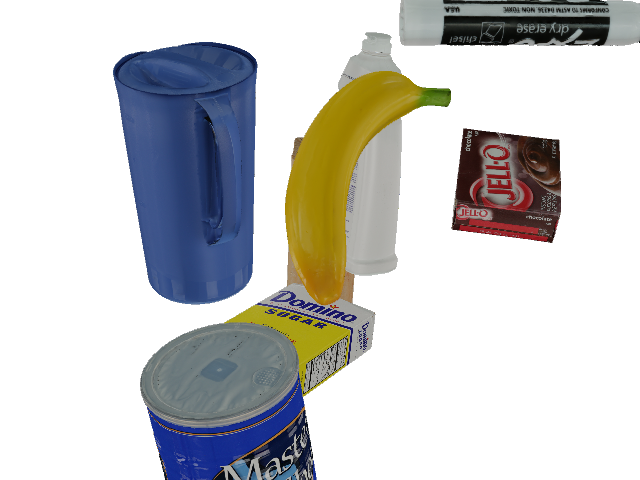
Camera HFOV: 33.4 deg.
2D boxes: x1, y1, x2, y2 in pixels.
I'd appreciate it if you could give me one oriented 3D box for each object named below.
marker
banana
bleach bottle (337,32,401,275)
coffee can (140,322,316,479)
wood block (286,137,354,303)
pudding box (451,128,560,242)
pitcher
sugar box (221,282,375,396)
[{"bbox_3d":[0.092,-0.085,0.415,0.121,0.020,0.020,0,0,-1],"label":"marker"},{"bbox_3d":[0.018,-0.048,0.663,0.070,0.197,0.037,22,-35,14],"label":"banana"},{"bbox_3d":[0.051,-0.096,1.155,0.067,0.251,0.103,-7,24,-33],"label":"bleach bottle"},{"bbox_3d":[-0.056,0.141,0.716,0.103,0.140,0.103,-6,30,3],"label":"coffee can"},{"bbox_3d":[0.004,-0.022,1.393,0.090,0.206,0.091,4,25,1],"label":"wood block"},{"bbox_3d":[0.166,-0.051,0.953,0.090,0.039,0.113,8,40,5],"label":"pudding box"},{"bbox_3d":[-0.120,-0.058,1.034,0.145,0.243,0.149,8,32,15],"label":"pitcher"},{"bbox_3d":[-0.036,0.093,0.919,0.093,0.048,0.175,20,30,27],"label":"sugar box"}]
